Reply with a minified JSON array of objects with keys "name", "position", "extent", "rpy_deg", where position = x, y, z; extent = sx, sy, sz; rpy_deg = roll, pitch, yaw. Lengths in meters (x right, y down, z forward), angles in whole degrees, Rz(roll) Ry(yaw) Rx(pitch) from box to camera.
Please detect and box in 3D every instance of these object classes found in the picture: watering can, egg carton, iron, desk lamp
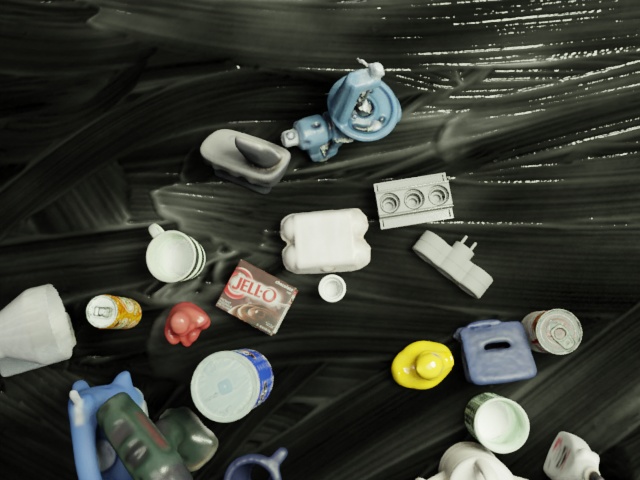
[{"name":"watering can","position":[0.227,0.367,0.836],"extent":[0.173,0.194,0.101],"rpy_deg":[-23,80,0]},{"name":"egg carton","position":[0.009,0.003,0.970],"extent":[0.150,0.069,0.107],"rpy_deg":[-6,81,3]},{"name":"iron","position":[-0.343,0.347,0.903],"extent":[0.118,0.141,0.258],"rpy_deg":[-13,80,2]},{"name":"desk lamp","position":[-0.472,0.154,0.905],"extent":[0.203,0.213,0.118],"rpy_deg":[-18,80,1]}]

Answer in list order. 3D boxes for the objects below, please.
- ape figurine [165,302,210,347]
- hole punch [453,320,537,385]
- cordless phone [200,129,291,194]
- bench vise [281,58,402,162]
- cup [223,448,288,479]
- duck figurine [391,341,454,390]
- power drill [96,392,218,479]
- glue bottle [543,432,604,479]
[{"name":"ape figurine","position":[-0.226,0.139,0.953],"extent":[0.078,0.092,0.076],"rpy_deg":[-10,80,2]},{"name":"hole punch","position":[0.277,0.178,0.914],"extent":[0.108,0.091,0.101],"rpy_deg":[-8,81,3]},{"name":"cordless phone","position":[-0.132,-0.151,0.945],"extent":[0.147,0.185,0.094],"rpy_deg":[17,83,7]},{"name":"bench vise","position":[0.042,-0.198,0.923],"extent":[0.207,0.220,0.121],"rpy_deg":[-40,80,-3]},{"name":"cup","position":[-0.091,0.368,0.907],"extent":[0.091,0.095,0.118],"rpy_deg":[42,86,9]},{"name":"duck figurine","position":[0.167,0.203,0.920],"extent":[0.104,0.086,0.077],"rpy_deg":[-17,80,1]},{"name":"power drill","position":[-0.227,0.322,0.865],"extent":[0.229,0.208,0.075],"rpy_deg":[43,86,9]},{"name":"glue bottle","position":[0.380,0.334,0.841],"extent":[0.037,0.173,0.078],"rpy_deg":[23,83,7]}]
